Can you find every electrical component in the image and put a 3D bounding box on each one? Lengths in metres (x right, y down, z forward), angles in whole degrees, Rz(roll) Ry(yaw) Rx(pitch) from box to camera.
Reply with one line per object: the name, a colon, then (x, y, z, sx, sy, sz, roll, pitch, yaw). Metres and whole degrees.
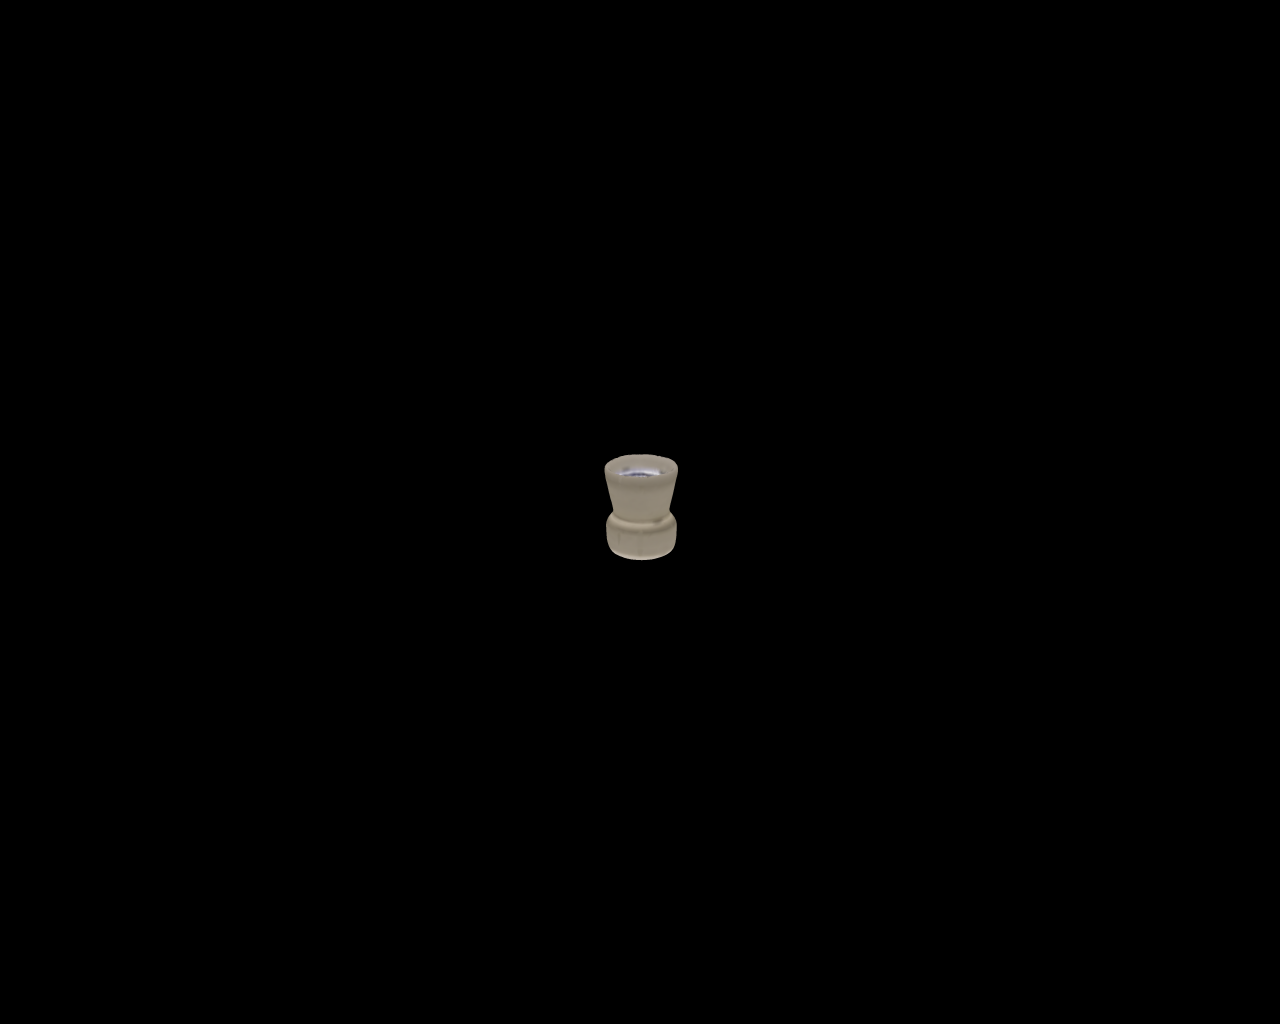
electrical component: (0.001, -0.003, 0.650, 0.045, 0.055, 0.045, 0, 21, 0)
